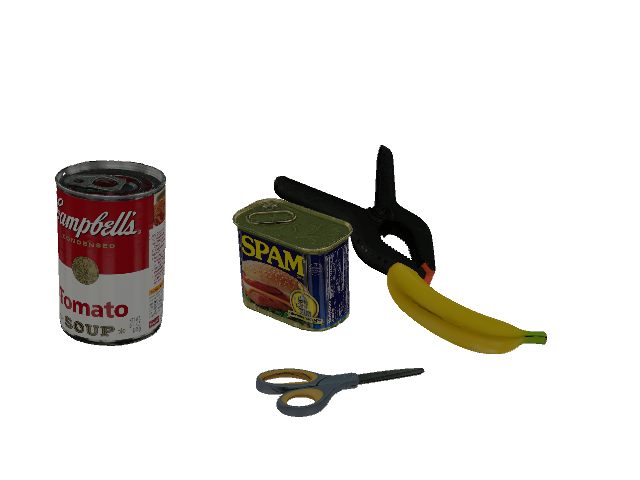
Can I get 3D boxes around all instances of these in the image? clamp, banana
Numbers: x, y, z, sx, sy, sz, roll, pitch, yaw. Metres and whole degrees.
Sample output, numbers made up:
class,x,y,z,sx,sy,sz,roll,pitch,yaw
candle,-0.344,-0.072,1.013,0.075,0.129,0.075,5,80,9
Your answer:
class,x,y,z,sx,sy,sz,roll,pitch,yaw
clamp,0.053,-0.023,1.214,0.164,0.210,0.036,-14,-38,-25
banana,0.120,0.068,1.029,0.069,0.037,0.198,2,20,-44

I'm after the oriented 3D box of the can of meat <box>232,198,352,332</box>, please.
class,x,y,z,sx,sy,sz,roll,pitch,yaw
can of meat,-0.023,0.021,0.899,0.102,0.084,0.057,20,36,34

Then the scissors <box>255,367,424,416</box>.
class,x,y,z,sx,sy,sz,roll,pitch,yaw
scissors,0.028,0.169,1.205,0.201,0.016,0.096,1,24,-8

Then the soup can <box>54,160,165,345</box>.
class,x,y,z,sx,sy,sz,roll,pitch,yaw
soup can,-0.134,0.007,0.681,0.068,0.102,0.068,4,22,-2
